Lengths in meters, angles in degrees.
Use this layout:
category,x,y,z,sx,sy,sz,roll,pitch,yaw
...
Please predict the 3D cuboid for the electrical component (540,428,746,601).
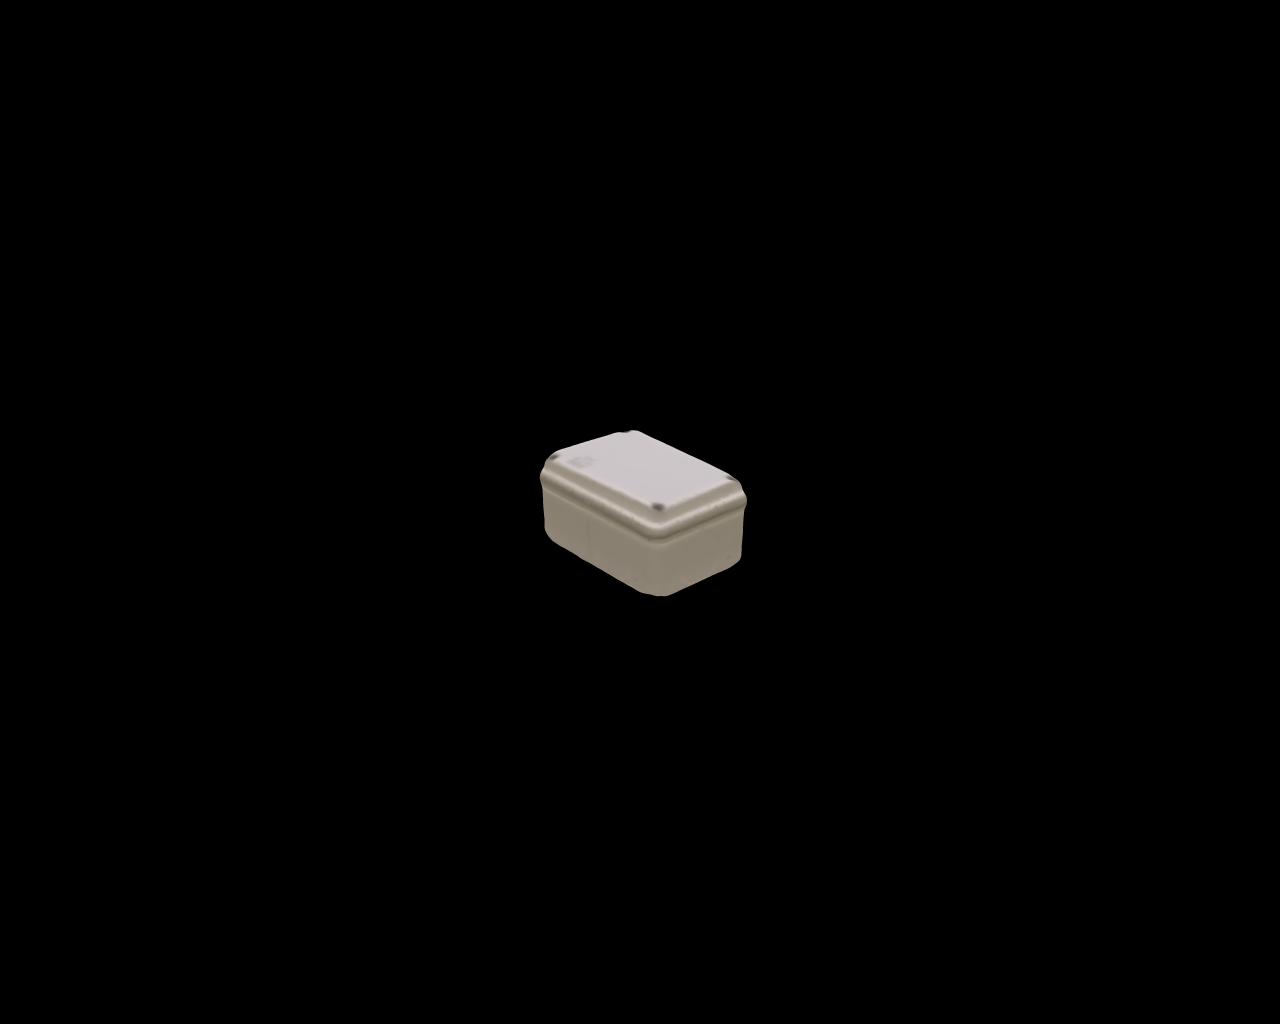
category,x,y,z,sx,sy,sz,roll,pitch,yaw
electrical component,0.001,-0.003,0.650,0.078,0.057,0.113,-21,33,-36
